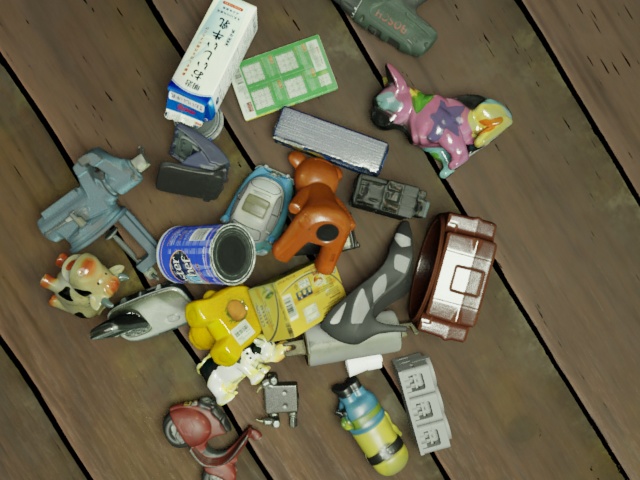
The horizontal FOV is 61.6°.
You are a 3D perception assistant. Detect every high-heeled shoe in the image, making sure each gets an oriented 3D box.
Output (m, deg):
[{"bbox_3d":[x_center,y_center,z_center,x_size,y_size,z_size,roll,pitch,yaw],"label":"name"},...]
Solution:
[{"bbox_3d":[0.087,0.068,0.937,0.145,0.086,0.249,4,55,9],"label":"high-heeled shoe"}]

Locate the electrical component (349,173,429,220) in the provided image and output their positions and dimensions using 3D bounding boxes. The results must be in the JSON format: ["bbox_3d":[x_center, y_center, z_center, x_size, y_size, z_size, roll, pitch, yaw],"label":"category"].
[{"bbox_3d":[0.121,-0.071,0.937,0.134,0.115,0.058,15,93,1],"label":"electrical component"}]

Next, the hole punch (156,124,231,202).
[{"bbox_3d":[-0.217,-0.131,0.934,0.116,0.142,0.092,14,65,-18],"label":"hole punch"}]

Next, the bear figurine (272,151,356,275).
[{"bbox_3d":[-0.015,-0.056,0.922,0.120,0.196,0.132,17,121,-25],"label":"bear figurine"}]

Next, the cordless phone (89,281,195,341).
[{"bbox_3d":[-0.298,0.125,0.911,0.147,0.184,0.088,-20,87,1],"label":"cordless phone"}]

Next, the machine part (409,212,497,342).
[{"bbox_3d":[0.214,0.057,0.898,0.087,0.201,0.201,15,92,4],"label":"machine part"}]

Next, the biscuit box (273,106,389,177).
[{"bbox_3d":[0.020,-0.172,0.962,0.203,0.059,0.062,20,90,0],"label":"biscuit box"}]

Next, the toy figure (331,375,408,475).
[{"bbox_3d":[0.089,0.336,0.963,0.082,0.089,0.180,-29,94,8],"label":"toy figure"}]

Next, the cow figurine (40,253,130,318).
[{"bbox_3d":[-0.396,0.080,0.912,0.127,0.195,0.085,25,59,-7],"label":"cow figurine"}]

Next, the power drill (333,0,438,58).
[{"bbox_3d":[0.143,-0.454,0.944,0.232,0.086,0.207,42,88,-3],"label":"power drill"}]

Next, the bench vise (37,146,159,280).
[{"bbox_3d":[-0.354,-0.036,0.945,0.223,0.129,0.240,-40,112,-8],"label":"bench vise"}]

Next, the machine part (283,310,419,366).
[{"bbox_3d":[0.055,0.172,0.954,0.243,0.079,0.079,-9,92,-8],"label":"machine part"}]

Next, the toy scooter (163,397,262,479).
[{"bbox_3d":[-0.187,0.354,0.973,0.135,0.075,0.183,-35,95,2],"label":"toy scooter"}]

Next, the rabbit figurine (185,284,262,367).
[{"bbox_3d":[-0.172,0.134,0.936,0.122,0.173,0.162,45,49,-7],"label":"rabbit figurine"}]

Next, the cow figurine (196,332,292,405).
[{"bbox_3d":[-0.137,0.215,0.974,0.167,0.068,0.098,-37,86,0],"label":"cow figurine"}]

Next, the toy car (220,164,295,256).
[{"bbox_3d":[-0.107,-0.052,0.946,0.109,0.103,0.161,26,94,-2],"label":"toy car"}]

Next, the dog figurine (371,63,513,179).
[{"bbox_3d":[0.199,-0.228,0.939,0.191,0.108,0.219,-40,89,2],"label":"dog figurine"}]

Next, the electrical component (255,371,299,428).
[{"bbox_3d":[-0.078,0.294,0.985,0.078,0.045,0.102,4,92,2],"label":"electrical component"}]

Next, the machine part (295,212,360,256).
[{"bbox_3d":[-0.002,-0.003,0.980,0.139,0.039,0.084,-16,100,-1],"label":"machine part"}]

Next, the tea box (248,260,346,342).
[{"bbox_3d":[-0.032,0.097,0.915,0.068,0.169,0.098,-18,91,36],"label":"tea box"}]
